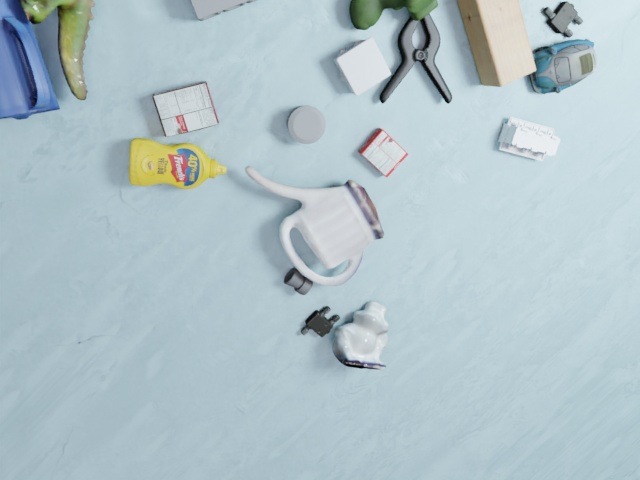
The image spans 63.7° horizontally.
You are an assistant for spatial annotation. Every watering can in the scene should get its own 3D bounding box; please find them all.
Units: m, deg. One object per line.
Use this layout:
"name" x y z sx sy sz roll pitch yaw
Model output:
"watering can" 0.003 -0.057 1.131 0.224 0.105 0.343 -32 111 -2

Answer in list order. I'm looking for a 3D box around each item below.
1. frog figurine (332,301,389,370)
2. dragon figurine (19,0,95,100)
"frog figurine" 0.102 0.230 1.257 0.137 0.121 0.162 9 69 -6
"dragon figurine" -0.419 -0.483 0.923 0.244 0.124 0.402 -25 119 -12
